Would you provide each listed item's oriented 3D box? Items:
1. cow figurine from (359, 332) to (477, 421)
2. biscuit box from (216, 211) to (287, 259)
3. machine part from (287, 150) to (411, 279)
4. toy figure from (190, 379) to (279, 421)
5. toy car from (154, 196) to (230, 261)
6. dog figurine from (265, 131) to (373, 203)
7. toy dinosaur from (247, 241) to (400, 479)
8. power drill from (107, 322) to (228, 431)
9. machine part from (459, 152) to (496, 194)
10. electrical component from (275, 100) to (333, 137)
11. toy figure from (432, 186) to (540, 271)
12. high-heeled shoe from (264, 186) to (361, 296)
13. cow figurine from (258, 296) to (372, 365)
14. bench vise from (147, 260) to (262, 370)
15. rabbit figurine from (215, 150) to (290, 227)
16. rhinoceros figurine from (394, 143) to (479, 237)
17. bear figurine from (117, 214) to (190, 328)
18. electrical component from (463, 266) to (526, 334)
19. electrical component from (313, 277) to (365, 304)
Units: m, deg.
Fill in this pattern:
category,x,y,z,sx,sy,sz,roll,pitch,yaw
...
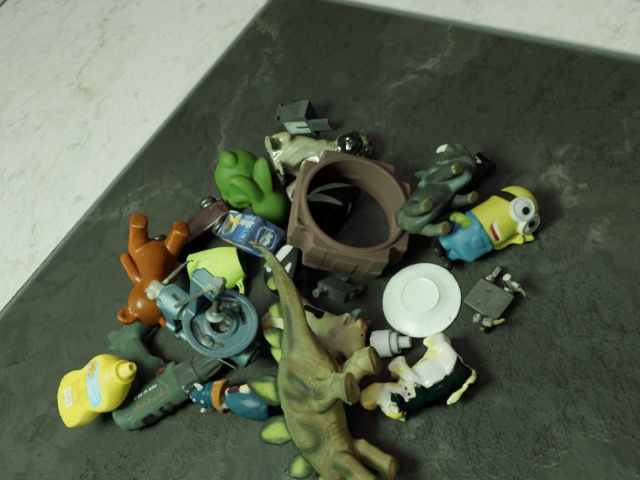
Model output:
category,x,y,z,sx,sy,sz,roll,pitch,yaw
cow figurine,0.144,0.220,0.800,0.167,0.068,0.098,-37,59,2
biscuit box,-0.132,-0.011,0.999,0.059,0.062,0.203,-59,23,-9
machine part,0.052,-0.046,0.925,0.201,0.087,0.201,12,61,-8
toy figure,-0.145,0.268,0.904,0.155,0.057,0.064,5,87,23
toy car,-0.268,-0.008,1.126,0.202,0.053,0.089,-38,58,5
dog figurine,-0.004,-0.182,1.094,0.191,0.121,0.172,-24,57,-7
toy dinosaur,-0.012,0.217,0.782,0.199,0.105,0.471,-15,81,34
power drill,-0.296,0.221,0.996,0.232,0.086,0.207,-42,61,0
machine part,0.247,-0.106,0.960,0.139,0.039,0.084,-33,48,5
electrical component,-0.029,-0.259,1.151,0.119,0.074,0.048,-1,62,29
toy figure,0.268,-0.023,0.876,0.180,0.082,0.089,-30,48,10
high-heeled shoe,-0.002,-0.003,0.959,0.249,0.086,0.145,-37,40,-5
cow figurine,-0.001,0.151,0.895,0.195,0.085,0.127,28,77,38
bench vise,-0.186,0.106,0.867,0.224,0.240,0.129,43,60,14
rabbit figurine,-0.121,-0.105,1.072,0.121,0.159,0.170,-40,68,-14
rhinoceros figurine,0.198,-0.083,0.884,0.190,0.073,0.112,-51,21,-21
bear figurine,-0.310,0.061,0.997,0.196,0.120,0.131,-108,36,-51
electrical component,0.268,0.092,0.829,0.102,0.045,0.078,-45,55,-5
electrical component,0.032,0.086,0.918,0.063,0.094,0.021,23,113,33
